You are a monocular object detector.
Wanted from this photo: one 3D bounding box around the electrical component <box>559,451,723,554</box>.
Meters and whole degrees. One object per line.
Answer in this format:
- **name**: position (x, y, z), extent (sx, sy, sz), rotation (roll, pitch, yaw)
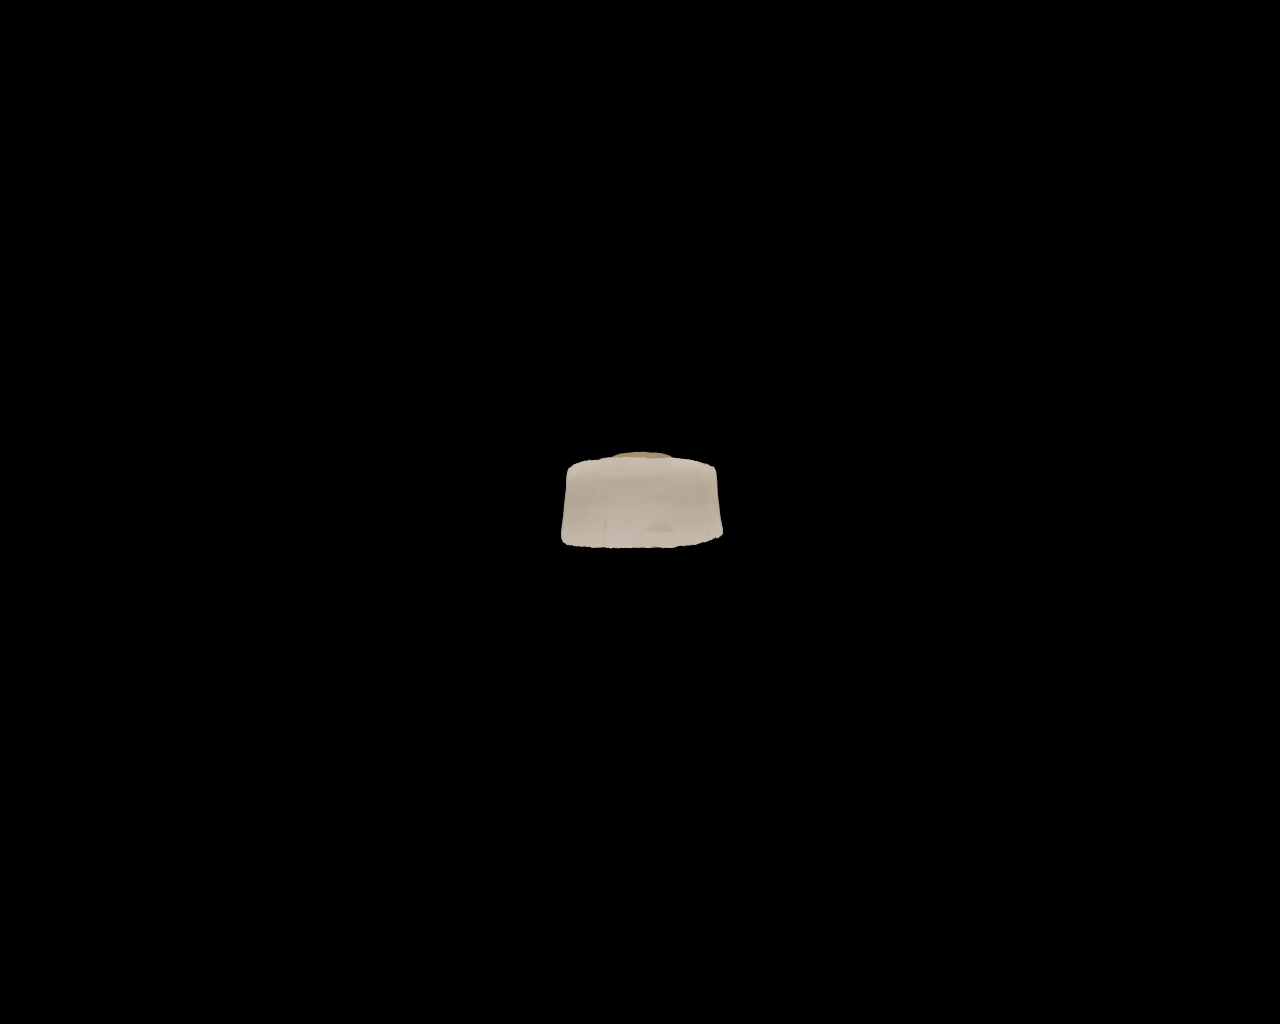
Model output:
- **electrical component**: position (0.001, -0.003, 0.650), extent (0.099, 0.064, 0.099), rotation (0, -7, 0)
